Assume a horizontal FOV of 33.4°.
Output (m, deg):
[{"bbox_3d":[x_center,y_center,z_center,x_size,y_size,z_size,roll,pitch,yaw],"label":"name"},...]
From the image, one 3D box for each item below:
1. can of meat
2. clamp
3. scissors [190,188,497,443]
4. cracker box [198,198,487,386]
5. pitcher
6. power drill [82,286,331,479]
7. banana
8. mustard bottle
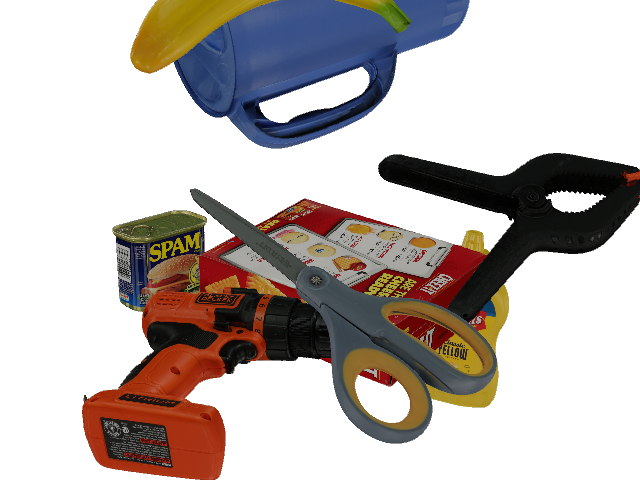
[{"bbox_3d":[-0.170,0.021,1.146,0.058,0.084,0.101,18,25,41],"label":"can of meat"},{"bbox_3d":[0.163,-0.015,0.842,0.210,0.164,0.036,-7,-36,-7],"label":"clamp"},{"bbox_3d":[-0.005,0.041,0.574,0.202,0.096,0.016,24,-39,12],"label":"scissors"},{"bbox_3d":[0.020,0.042,0.985,0.214,0.072,0.163,19,31,32],"label":"cracker box"},{"bbox_3d":[0.004,-0.185,0.880,0.242,0.149,0.145,-19,36,-24],"label":"pitcher"},{"bbox_3d":[-0.073,0.098,0.786,0.185,0.057,0.187,1,25,19],"label":"power drill"},{"bbox_3d":[-0.031,-0.151,0.655,0.197,0.069,0.037,-15,-13,-28],"label":"banana"},{"bbox_3d":[0.156,0.083,1.174,0.096,0.192,0.058,12,15,21],"label":"mustard bottle"}]
